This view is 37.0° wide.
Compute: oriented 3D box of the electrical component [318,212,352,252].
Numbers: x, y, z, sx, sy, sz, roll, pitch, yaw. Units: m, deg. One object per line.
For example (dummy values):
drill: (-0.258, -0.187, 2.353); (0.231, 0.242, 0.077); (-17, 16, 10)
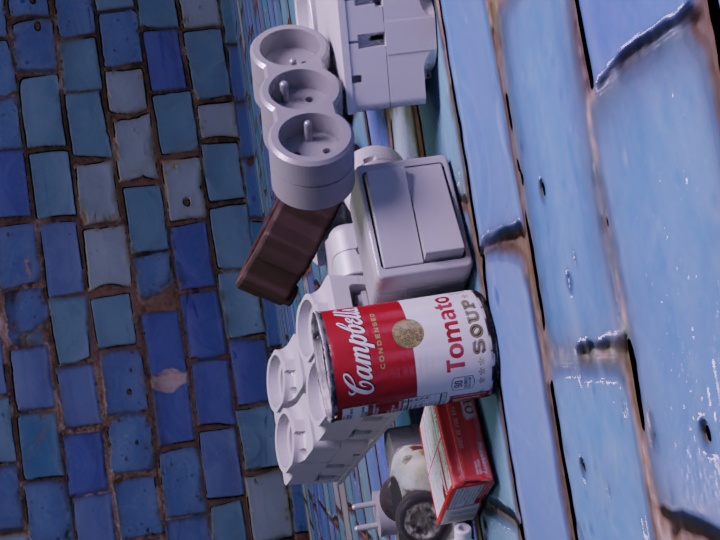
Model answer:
electrical component: (-0.026, -0.039, 1.138); (0.040, 0.046, 0.040); (172, 90, -82)

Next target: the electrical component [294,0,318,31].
electrical component: (-0.014, -0.193, 0.843); (0.108, 0.060, 0.108); (172, 90, -82)

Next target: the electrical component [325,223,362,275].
electrical component: (0.000, 0.000, 0.963); (0.095, 0.054, 0.059); (95, 165, -59)

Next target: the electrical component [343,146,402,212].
electrical component: (0.015, -0.058, 0.804); (0.047, 0.055, 0.055); (-114, 17, -51)

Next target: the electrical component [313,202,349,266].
electrical component: (-0.047, -0.071, 1.185); (0.063, 0.079, 0.121); (38, 141, 46)

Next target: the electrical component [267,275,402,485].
electrical component: (-0.025, 0.094, 0.882); (0.186, 0.060, 0.105); (121, 144, -53)

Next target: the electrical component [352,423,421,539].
electrical component: (0.031, 0.194, 0.869); (0.052, 0.074, 0.138); (-130, 32, -75)

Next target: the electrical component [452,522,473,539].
electrical component: (0.070, 0.201, 0.736); (0.035, 0.035, 0.061); (-114, 19, -63)

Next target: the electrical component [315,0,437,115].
electrical component: (0.004, -0.206, 0.698); (0.105, 0.060, 0.186); (-118, 21, -68)

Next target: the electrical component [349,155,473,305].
electrical component: (0.030, -0.031, 0.686); (0.061, 0.062, 0.096); (99, 161, -66)

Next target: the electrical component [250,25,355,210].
electrical component: (-0.037, -0.088, 0.694); (0.073, 0.052, 0.138); (90, 169, -48)

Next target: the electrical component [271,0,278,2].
electrical component: (-0.063, -0.287, 1.047); (0.044, 0.065, 0.044); (-16, -90, -80)
